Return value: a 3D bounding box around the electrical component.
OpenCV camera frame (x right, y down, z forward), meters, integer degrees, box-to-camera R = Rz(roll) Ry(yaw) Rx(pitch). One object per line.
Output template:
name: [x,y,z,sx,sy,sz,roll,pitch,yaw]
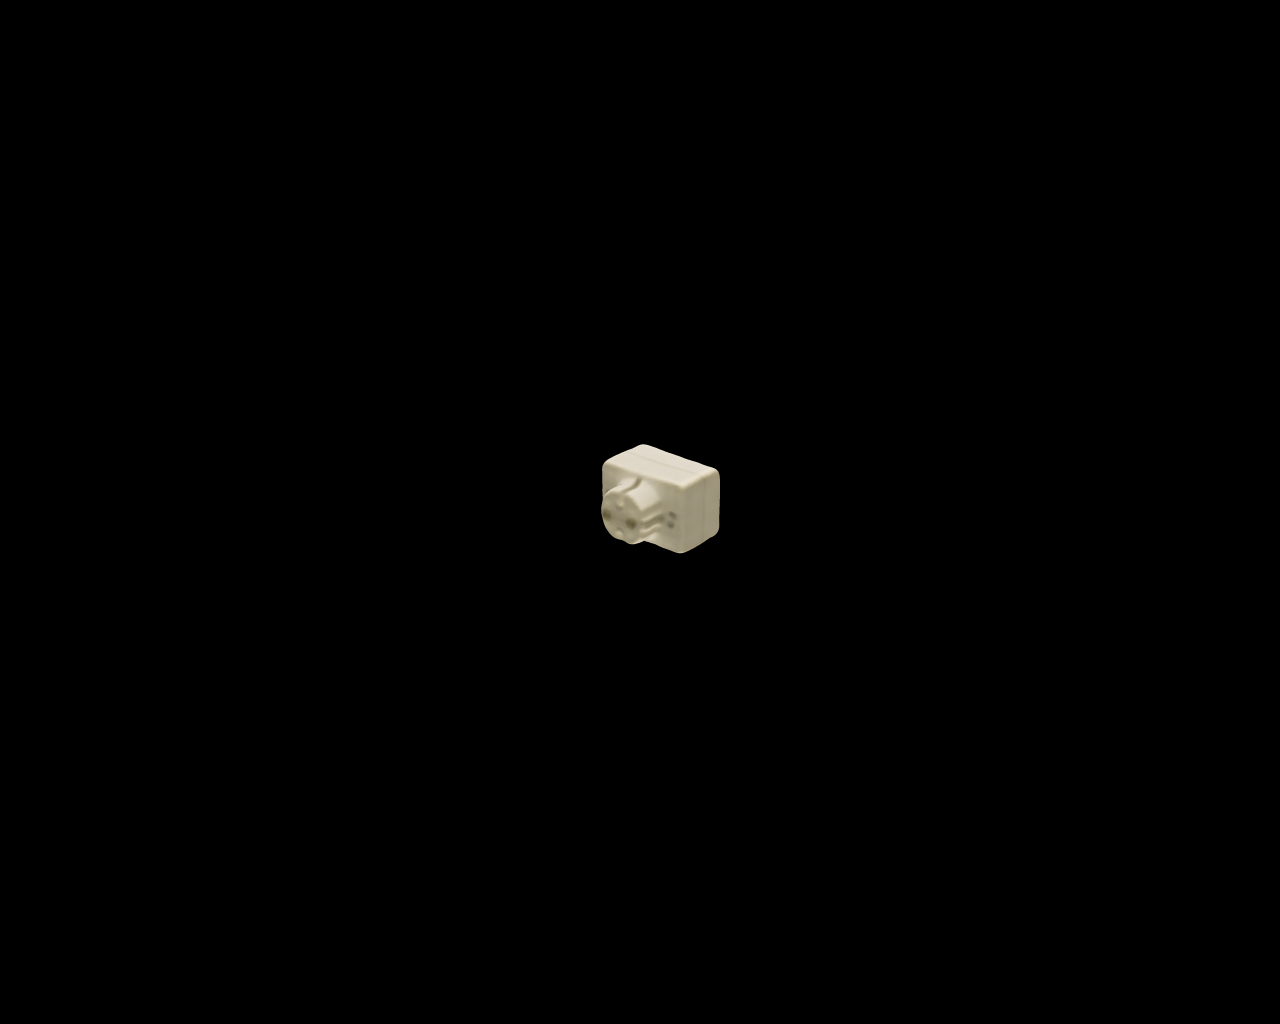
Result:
electrical component: [0.001,-0.003,0.650,0.066,0.047,0.077,20,32,36]
